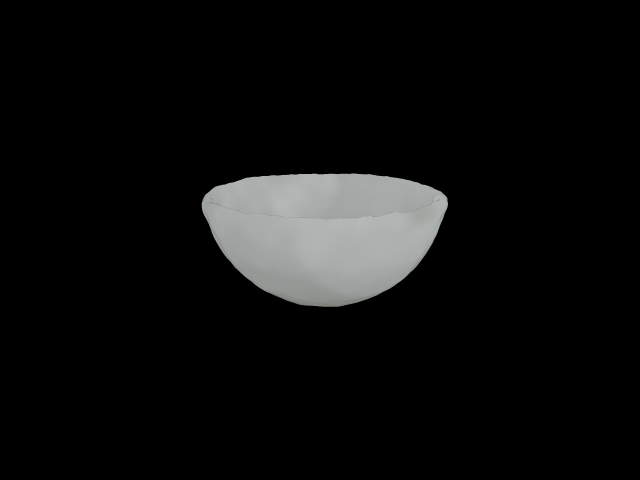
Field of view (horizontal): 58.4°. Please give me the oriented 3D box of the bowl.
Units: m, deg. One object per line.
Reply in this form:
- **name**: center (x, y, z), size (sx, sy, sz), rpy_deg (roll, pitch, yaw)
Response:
- **bowl**: center (0.004, 0.001, 0.400), size (0.167, 0.075, 0.167), rpy_deg (0, 15, 0)
